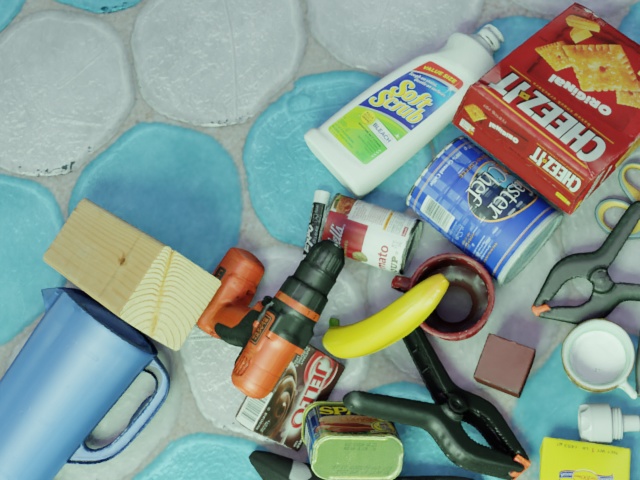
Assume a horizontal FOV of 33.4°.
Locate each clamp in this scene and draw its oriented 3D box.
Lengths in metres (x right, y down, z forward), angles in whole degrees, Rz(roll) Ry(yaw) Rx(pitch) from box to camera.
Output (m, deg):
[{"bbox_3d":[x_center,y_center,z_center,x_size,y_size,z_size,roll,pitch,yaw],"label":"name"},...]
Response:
[{"bbox_3d":[0.137,0.177,1.150,0.210,0.036,0.164,33,41,-1],"label":"clamp"},{"bbox_3d":[0.317,0.050,1.165,0.171,0.039,0.120,-36,76,11],"label":"clamp"}]

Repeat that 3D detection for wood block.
[{"bbox_3d":[-0.215,0.034,1.193,0.206,0.090,0.091,26,81,50],"label":"wood block"}]

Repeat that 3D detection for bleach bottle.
[{"bbox_3d":[0.107,-0.165,1.243,0.251,0.068,0.103,-42,75,-3],"label":"bleach bottle"}]

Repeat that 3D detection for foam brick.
[{"bbox_3d":[0.199,0.136,1.149,0.053,0.078,0.051,20,83,14],"label":"foam brick"}]

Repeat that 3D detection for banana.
[{"bbox_3d":[0.059,0.088,1.139,0.198,0.037,0.069,-25,45,47],"label":"banana"}]

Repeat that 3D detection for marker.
[{"bbox_3d":[-0.008,0.002,1.249,0.020,0.020,0.121,9,80,12],"label":"marker"}]

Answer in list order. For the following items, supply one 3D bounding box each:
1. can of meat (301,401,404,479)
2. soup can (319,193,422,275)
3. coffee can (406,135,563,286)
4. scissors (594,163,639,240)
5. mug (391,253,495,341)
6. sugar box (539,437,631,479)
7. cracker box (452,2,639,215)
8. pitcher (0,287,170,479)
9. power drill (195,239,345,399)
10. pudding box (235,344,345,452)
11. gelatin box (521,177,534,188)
[{"bbox_3d":[0.035,0.216,1.142,0.102,0.084,0.057,2,105,-7],"label":"can of meat"},{"bbox_3d":[0.058,-0.007,1.213,0.102,0.068,0.068,18,82,13],"label":"soup can"},{"bbox_3d":[0.181,-0.033,1.177,0.140,0.102,0.103,41,88,16],"label":"coffee can"},{"bbox_3d":[0.383,0.005,1.175,0.096,0.016,0.202,-34,74,3],"label":"scissors"},{"bbox_3d":[0.135,0.064,1.175,0.117,0.081,0.093,14,81,13],"label":"mug"},{"bbox_3d":[0.265,0.296,1.090,0.093,0.048,0.176,5,57,11],"label":"sugar box"},{"bbox_3d":[0.275,-0.150,1.154,0.164,0.072,0.213,40,56,16],"label":"cracker box"},{"bbox_3d":[-0.297,0.188,1.213,0.149,0.144,0.243,36,90,43],"label":"pitcher"},{"bbox_3d":[-0.061,0.065,1.166,0.057,0.188,0.184,35,86,-28],"label":"power drill"},{"bbox_3d":[-0.032,0.168,1.178,0.039,0.090,0.113,27,84,43],"label":"pudding box"},{"bbox_3d":[0.234,-0.098,1.190,0.073,0.089,0.030,43,123,16],"label":"gelatin box"}]
